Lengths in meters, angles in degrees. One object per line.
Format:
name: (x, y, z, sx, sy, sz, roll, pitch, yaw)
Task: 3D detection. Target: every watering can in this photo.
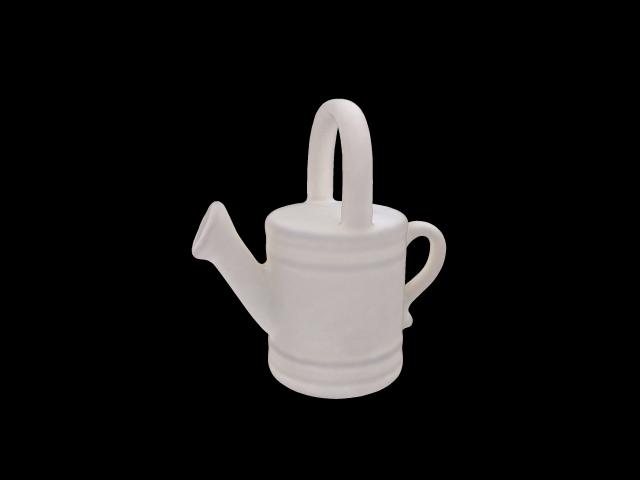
watering can: (0.004, 0.002, 0.398, 0.173, 0.194, 0.100, -12, 20, -35)
